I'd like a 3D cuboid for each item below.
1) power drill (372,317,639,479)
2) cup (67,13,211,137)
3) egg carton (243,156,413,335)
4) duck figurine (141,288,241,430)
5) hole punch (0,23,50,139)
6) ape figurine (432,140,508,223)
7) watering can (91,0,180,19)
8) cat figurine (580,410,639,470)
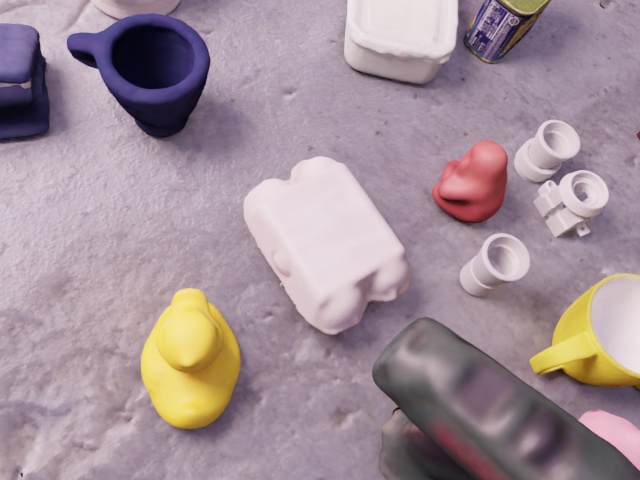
[{"bbox_3d":[0.121,0.156,0.380,0.229,0.208,0.076,43,66,8],"label":"power drill"},{"bbox_3d":[-0.157,-0.138,0.509,0.118,0.095,0.092,11,66,-6],"label":"cup"},{"bbox_3d":[0.005,0.002,0.497,0.107,0.069,0.150,-30,76,-21],"label":"egg carton"},{"bbox_3d":[-0.097,0.086,0.432,0.077,0.086,0.104,-1,68,-11],"label":"duck figurine"},{"bbox_3d":[-0.295,-0.148,0.487,0.109,0.091,0.101,-8,69,-14],"label":"hole punch"},{"bbox_3d":[0.148,-0.061,0.540,0.078,0.092,0.076,-21,73,-18],"label":"ape figurine"},{"bbox_3d":[-0.178,-0.298,0.517,0.101,0.194,0.173,-1,68,-12],"label":"watering can"},{"bbox_3d":[0.236,0.175,0.445,0.128,0.117,0.067,24,65,-1],"label":"cat figurine"}]
